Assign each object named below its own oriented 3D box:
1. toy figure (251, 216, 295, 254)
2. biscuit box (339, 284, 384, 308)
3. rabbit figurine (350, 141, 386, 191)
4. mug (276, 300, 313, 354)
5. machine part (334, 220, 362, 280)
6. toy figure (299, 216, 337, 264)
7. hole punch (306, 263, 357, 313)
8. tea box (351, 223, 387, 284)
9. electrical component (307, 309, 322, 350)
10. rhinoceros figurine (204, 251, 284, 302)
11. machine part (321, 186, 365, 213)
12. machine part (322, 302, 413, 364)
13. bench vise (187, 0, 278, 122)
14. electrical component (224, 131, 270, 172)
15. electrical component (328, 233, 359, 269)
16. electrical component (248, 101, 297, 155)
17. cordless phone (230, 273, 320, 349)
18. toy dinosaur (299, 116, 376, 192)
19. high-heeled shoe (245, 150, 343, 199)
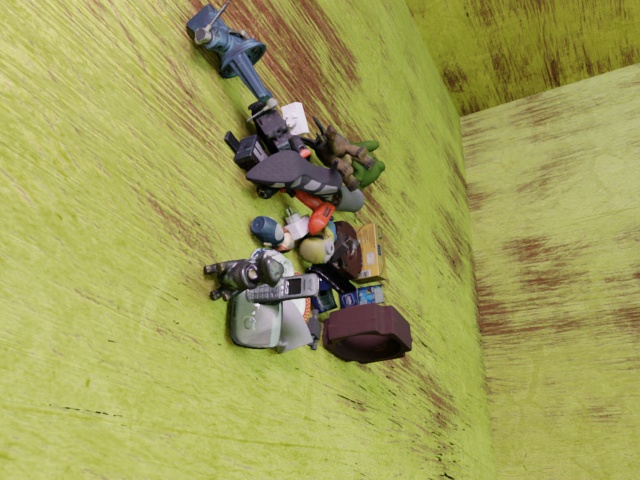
[{"bbox_3d":[-0.101,-0.006,1.237,0.064,0.058,0.154,-57,144,-3],"label":"toy figure"},{"bbox_3d":[0.125,0.169,1.590,0.202,0.063,0.059,2,77,-62],"label":"biscuit box"},{"bbox_3d":[0.113,-0.247,1.687,0.170,0.159,0.121,37,55,-32],"label":"rabbit figurine"},{"bbox_3d":[-0.078,0.189,1.176,0.109,0.081,0.107,0,67,-59],"label":"mug"},{"bbox_3d":[0.067,0.031,1.547,0.179,0.056,0.179,39,44,-52],"label":"machine part"},{"bbox_3d":[-0.003,-0.001,1.393,0.180,0.089,0.082,-83,154,-59],"label":"toy figure"},{"bbox_3d":[0.015,0.122,1.385,0.116,0.092,0.142,45,20,19],"label":"hole punch"},{"bbox_3d":[0.144,0.043,1.645,0.068,0.098,0.169,29,55,-56],"label":"tea box"},{"bbox_3d":[-0.013,0.220,1.324,0.063,0.021,0.094,59,35,-60],"label":"electrical component"},{"bbox_3d":[-0.138,0.066,0.990,0.112,0.190,0.073,-12,90,-37],"label":"rhinoceros figurine"},{"bbox_3d":[0.067,-0.122,1.592,0.243,0.079,0.079,1,77,-64],"label":"machine part"},{"bbox_3d":[0.124,0.244,1.396,0.200,0.202,0.087,46,38,-46],"label":"machine part"},{"bbox_3d":[-0.175,-0.389,1.169,0.240,0.129,0.223,56,9,-2],"label":"bench vise"},{"bbox_3d":[-0.161,-0.200,1.213,0.119,0.048,0.075,56,32,-39],"label":"electrical component"},{"bbox_3d":[0.053,0.027,1.425,0.045,0.102,0.078,39,16,-20],"label":"electrical component"},{"bbox_3d":[-0.106,-0.247,1.248,0.134,0.058,0.114,57,-5,31],"label":"electrical component"},{"bbox_3d":[-0.082,0.139,1.063,0.088,0.184,0.146,44,41,-54],"label":"cordless phone"},{"bbox_3d":[0.046,-0.231,1.430,0.199,0.105,0.471,43,0,11],"label":"toy dinosaur"},{"bbox_3d":[-0.059,-0.134,1.248,0.145,0.249,0.086,114,-37,-58],"label":"high-heeled shoe"}]
